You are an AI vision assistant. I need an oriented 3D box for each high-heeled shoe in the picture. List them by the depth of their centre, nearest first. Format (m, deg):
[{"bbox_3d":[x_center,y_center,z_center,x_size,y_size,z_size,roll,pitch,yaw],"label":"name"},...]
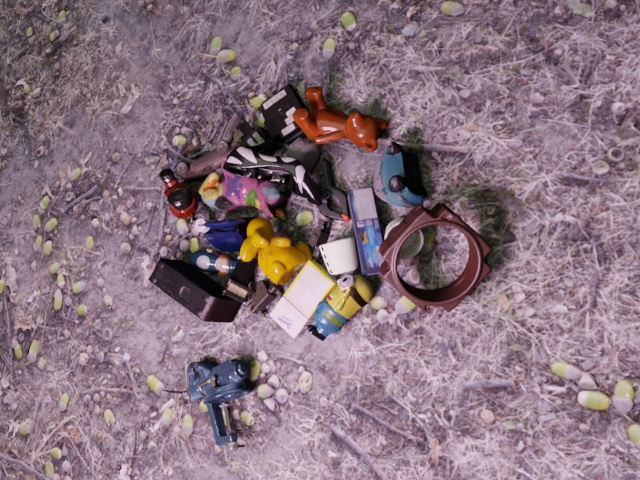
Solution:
[{"bbox_3d":[-0.117,-0.145,1.298,0.145,0.086,0.249,-36,71,-14],"label":"high-heeled shoe"}]

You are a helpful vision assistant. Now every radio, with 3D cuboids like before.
[{"bbox_3d":[-0.330,0.131,1.411,0.230,0.131,0.073,28,94,24],"label":"radio"}]

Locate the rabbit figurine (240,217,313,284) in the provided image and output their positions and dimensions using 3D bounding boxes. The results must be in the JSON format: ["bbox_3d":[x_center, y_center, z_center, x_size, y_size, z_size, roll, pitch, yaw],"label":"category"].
[{"bbox_3d":[-0.128,0.020,1.318,0.122,0.162,0.173,-39,75,26],"label":"rabbit figurine"}]

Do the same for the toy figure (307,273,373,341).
[{"bbox_3d":[0.048,0.157,1.263,0.180,0.089,0.082,-54,35,6],"label":"toy figure"}]

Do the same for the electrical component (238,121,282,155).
[{"bbox_3d":[-0.168,-0.263,1.432,0.075,0.047,0.119,-49,67,11],"label":"electrical component"}]

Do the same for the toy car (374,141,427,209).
[{"bbox_3d":[0.172,-0.139,1.237,0.103,0.109,0.161,-25,64,38],"label":"toy car"}]

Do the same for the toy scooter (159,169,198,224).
[{"bbox_3d":[-0.372,-0.102,1.451,0.075,0.135,0.184,-28,47,-12],"label":"toy scooter"}]

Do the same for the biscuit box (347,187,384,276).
[{"bbox_3d":[0.111,-0.019,1.260,0.059,0.063,0.202,-9,79,-2],"label":"biscuit box"}]

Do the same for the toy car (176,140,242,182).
[{"bbox_3d":[-0.295,-0.210,1.460,0.202,0.089,0.053,-22,70,20],"label":"toy car"}]

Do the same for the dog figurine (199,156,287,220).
[{"bbox_3d":[-0.186,-0.109,1.392,0.219,0.108,0.191,45,101,19],"label":"dog figurine"}]

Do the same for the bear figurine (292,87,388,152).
[{"bbox_3d":[0.053,-0.284,1.293,0.196,0.131,0.120,12,61,31],"label":"bear figurine"}]

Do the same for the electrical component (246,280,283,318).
[{"bbox_3d":[-0.142,0.150,1.375,0.102,0.045,0.078,-51,39,8],"label":"electrical component"}]

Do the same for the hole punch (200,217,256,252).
[{"bbox_3d":[-0.229,-0.013,1.397,0.142,0.115,0.092,-3,90,25],"label":"hole punch"}]

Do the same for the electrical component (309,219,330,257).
[{"bbox_3d":[-0.003,-0.004,1.317,0.021,0.063,0.094,22,94,25],"label":"electrical component"}]

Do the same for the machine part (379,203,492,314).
[{"bbox_3d":[0.243,0.039,1.142,0.201,0.087,0.201,40,102,-10],"label":"machine part"}]

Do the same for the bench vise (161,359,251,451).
[{"bbox_3d":[-0.260,0.412,1.352,0.224,0.128,0.240,-25,67,18],"label":"bench vise"}]

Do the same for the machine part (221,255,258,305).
[{"bbox_3d":[-0.198,0.092,1.380,0.084,0.039,0.139,24,65,-13],"label":"machine part"}]

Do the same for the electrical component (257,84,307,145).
[{"bbox_3d":[-0.087,-0.317,1.397,0.115,0.058,0.134,-29,73,21],"label":"electrical component"}]

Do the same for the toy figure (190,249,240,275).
[{"bbox_3d":[-0.274,0.064,1.437,0.155,0.058,0.064,9,125,23],"label":"toy figure"}]
